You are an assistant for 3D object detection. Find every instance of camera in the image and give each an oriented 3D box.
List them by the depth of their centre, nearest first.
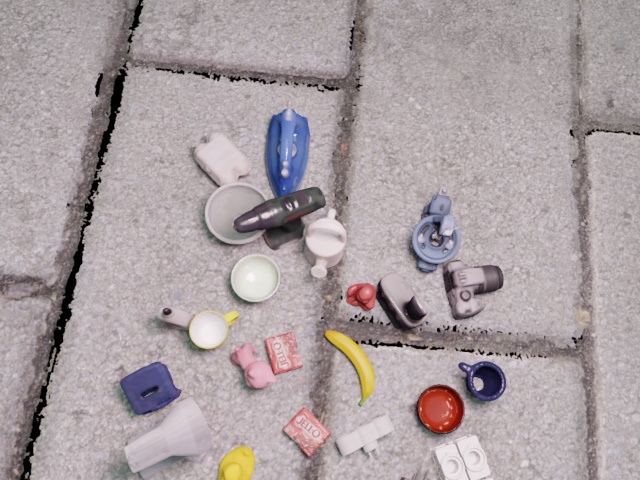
[{"bbox_3d":[0.390,0.115,1.430,0.137,0.101,0.143,-8,74,-5],"label":"camera"}]

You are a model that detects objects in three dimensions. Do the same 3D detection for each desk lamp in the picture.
[{"bbox_3d":[-0.326,0.435,1.233,0.203,0.213,0.118,-27,76,-11],"label":"desk lamp"}]

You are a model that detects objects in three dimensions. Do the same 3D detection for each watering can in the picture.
[{"bbox_3d":[0.015,0.005,1.393,0.101,0.194,0.173,-9,74,-6],"label":"watering can"}]

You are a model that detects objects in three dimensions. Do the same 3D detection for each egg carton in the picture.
[{"bbox_3d":[-0.258,-0.210,1.509,0.150,0.069,0.107,44,76,10],"label":"egg carton"}]

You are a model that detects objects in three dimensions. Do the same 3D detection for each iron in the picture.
[{"bbox_3d":[-0.085,-0.226,1.486,0.118,0.141,0.258,3,73,-2],"label":"iron"}]

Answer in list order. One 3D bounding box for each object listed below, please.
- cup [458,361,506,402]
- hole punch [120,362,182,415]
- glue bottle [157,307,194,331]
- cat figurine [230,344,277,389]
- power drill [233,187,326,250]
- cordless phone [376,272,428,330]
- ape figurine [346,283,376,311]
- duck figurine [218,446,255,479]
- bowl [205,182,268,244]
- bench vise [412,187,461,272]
[{"bbox_3d":[0.373,0.332,1.366,0.117,0.095,0.092,32,74,7],"label":"cup"},{"bbox_3d":[-0.389,0.343,1.321,0.109,0.091,0.101,-26,76,-10],"label":"hole punch"},{"bbox_3d":[-0.343,0.178,1.331,0.078,0.173,0.037,7,73,-1],"label":"glue bottle"},{"bbox_3d":[-0.157,0.298,1.334,0.067,0.118,0.127,-39,79,-13],"label":"cat figurine"},{"bbox_3d":[-0.096,-0.048,1.396,0.230,0.208,0.075,-26,76,-10],"label":"power drill"},{"bbox_3d":[0.206,0.136,1.369,0.094,0.185,0.147,-34,77,-12],"label":"cordless phone"},{"bbox_3d":[0.108,0.136,1.412,0.076,0.092,0.077,-31,77,-11],"label":"ape figurine"},{"bbox_3d":[-0.189,0.515,1.283,0.077,0.086,0.105,32,74,7],"label":"duck figurine"},{"bbox_3d":[-0.206,-0.059,1.463,0.167,0.075,0.167,1,73,-3],"label":"bowl"},{"bbox_3d":[0.285,-0.042,1.410,0.121,0.220,0.207,-4,73,-4],"label":"bench vise"}]
